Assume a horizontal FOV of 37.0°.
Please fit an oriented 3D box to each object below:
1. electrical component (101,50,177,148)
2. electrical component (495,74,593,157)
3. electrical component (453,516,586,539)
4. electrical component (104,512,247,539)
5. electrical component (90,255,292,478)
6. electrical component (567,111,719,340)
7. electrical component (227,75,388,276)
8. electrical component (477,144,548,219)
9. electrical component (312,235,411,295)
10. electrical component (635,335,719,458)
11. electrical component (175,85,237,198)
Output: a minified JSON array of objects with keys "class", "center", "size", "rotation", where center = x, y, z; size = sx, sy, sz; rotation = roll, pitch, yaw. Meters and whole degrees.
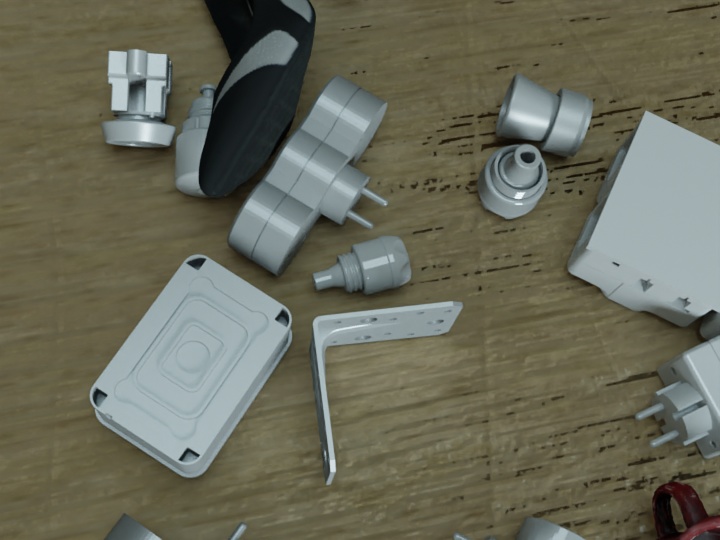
[{"class":"electrical component","center":[-0.143,-0.109,0.697],"size":[0.048,0.066,0.055],"rotation":[2,91,-5]},{"class":"electrical component","center":[0.125,-0.104,0.732],"size":[0.055,0.045,0.045],"rotation":[17,71,-1]},{"class":"electrical component","center":[0.087,0.182,0.635],"size":[0.079,0.043,0.077],"rotation":[26,71,2]},{"class":"electrical component","center":[-0.080,0.180,0.613],"size":[0.138,0.052,0.073],"rotation":[35,72,5]},{"class":"electrical component","center":[-0.099,0.059,0.647],"size":[0.078,0.057,0.113],"rotation":[32,72,5]},{"class":"electrical component","center":[0.244,-0.009,0.706],"size":[0.186,0.060,0.105],"rotation":[26,71,3]},{"class":"electrical component","center":[-0.018,-0.053,0.696],"size":[0.074,0.052,0.138],"rotation":[31,72,4]},{"class":"electrical component","center":[0.103,-0.062,0.707],"size":[0.043,0.062,0.043],"rotation":[2,72,-6]},{"class":"electrical component","center":[0.000,0.000,0.690],"size":[0.061,0.035,0.035],"rotation":[-15,74,-8]},{"class":"electrical component","center":[0.211,0.086,0.678],"size":[0.077,0.047,0.065],"rotation":[-22,76,-13]},{"class":"electrical component","center":[-0.100,-0.083,0.703],"size":[0.040,0.040,0.078],"rotation":[1,72,-6]}]
